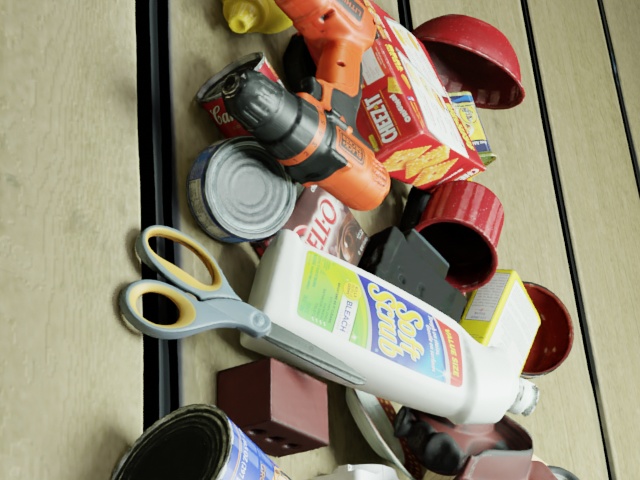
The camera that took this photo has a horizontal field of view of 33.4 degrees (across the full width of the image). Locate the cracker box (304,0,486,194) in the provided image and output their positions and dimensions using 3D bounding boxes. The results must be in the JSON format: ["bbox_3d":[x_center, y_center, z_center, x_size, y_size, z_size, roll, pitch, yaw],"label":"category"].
[{"bbox_3d":[0.076,-0.139,1.063,0.213,0.072,0.164,14,49,-66],"label":"cracker box"}]

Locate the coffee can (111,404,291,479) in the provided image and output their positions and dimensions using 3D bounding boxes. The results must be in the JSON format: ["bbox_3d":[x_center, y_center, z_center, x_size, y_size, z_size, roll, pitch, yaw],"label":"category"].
[{"bbox_3d":[-0.058,0.190,0.702,0.140,0.103,0.102,50,36,-30],"label":"coffee can"}]

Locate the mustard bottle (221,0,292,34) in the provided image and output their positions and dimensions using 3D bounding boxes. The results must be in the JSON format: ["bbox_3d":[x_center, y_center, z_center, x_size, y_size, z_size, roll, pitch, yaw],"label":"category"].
[{"bbox_3d":[-0.050,-0.250,1.005,0.096,0.058,0.191,51,36,-26],"label":"mustard bottle"}]

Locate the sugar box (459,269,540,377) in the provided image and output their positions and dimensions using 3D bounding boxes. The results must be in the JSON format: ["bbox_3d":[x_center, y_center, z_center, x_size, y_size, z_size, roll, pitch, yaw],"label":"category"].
[{"bbox_3d":[0.171,0.125,1.109,0.176,0.048,0.093,-58,133,-29],"label":"sugar box"}]

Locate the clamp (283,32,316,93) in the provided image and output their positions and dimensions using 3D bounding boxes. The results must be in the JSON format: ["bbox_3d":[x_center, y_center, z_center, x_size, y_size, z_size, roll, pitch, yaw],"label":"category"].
[{"bbox_3d":[0.004,-0.128,1.043,0.120,0.039,0.171,40,40,-51],"label":"clamp"}]

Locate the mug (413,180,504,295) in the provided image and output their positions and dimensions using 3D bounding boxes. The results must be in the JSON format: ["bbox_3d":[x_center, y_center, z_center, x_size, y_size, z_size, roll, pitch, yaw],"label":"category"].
[{"bbox_3d":[0.142,0.002,1.084,0.081,0.093,0.117,-63,149,-49],"label":"mug"}]

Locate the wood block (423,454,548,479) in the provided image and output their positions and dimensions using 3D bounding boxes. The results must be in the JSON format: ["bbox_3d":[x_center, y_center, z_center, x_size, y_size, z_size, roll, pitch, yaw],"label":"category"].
[{"bbox_3d":[0.196,0.264,1.051,0.205,0.091,0.090,39,74,-42],"label":"wood block"}]

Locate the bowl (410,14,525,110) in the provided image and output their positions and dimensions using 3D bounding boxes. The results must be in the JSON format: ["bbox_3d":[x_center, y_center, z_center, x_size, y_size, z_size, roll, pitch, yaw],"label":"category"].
[{"bbox_3d":[0.166,-0.211,1.222,0.161,0.162,0.055,34,73,-45],"label":"bowl"}]

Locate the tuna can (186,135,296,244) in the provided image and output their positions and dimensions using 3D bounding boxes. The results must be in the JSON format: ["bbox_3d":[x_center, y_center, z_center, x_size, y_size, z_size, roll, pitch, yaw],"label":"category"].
[{"bbox_3d":[-0.062,-0.041,0.857,0.086,0.034,0.086,3,85,-31],"label":"tuna can"}]

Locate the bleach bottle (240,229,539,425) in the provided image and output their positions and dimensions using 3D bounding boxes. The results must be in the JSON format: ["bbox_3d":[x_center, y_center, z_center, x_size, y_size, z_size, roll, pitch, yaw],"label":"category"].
[{"bbox_3d":[0.065,0.083,0.877,0.250,0.068,0.102,22,52,-12],"label":"bleach bottle"}]

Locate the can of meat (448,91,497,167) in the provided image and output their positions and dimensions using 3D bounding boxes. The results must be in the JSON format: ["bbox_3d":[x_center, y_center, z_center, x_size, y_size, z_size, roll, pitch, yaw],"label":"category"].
[{"bbox_3d":[0.139,-0.118,1.206,0.101,0.058,0.084,-9,75,-31],"label":"can of meat"}]

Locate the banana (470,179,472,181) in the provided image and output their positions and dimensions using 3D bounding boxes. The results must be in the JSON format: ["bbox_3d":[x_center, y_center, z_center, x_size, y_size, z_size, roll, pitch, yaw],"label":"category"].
[{"bbox_3d":[0.156,-0.057,1.246,0.069,0.037,0.198,22,56,-52],"label":"banana"}]

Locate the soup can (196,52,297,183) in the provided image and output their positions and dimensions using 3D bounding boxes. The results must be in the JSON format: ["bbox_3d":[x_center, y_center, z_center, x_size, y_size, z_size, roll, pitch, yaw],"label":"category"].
[{"bbox_3d":[-0.050,-0.099,0.912,0.102,0.069,0.068,56,34,-24],"label":"soup can"}]

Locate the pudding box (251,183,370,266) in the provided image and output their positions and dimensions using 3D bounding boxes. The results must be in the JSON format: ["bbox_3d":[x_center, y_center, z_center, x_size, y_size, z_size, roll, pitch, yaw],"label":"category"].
[{"bbox_3d":[-0.006,0.001,0.953,0.090,0.039,0.113,56,33,-21],"label":"pudding box"}]

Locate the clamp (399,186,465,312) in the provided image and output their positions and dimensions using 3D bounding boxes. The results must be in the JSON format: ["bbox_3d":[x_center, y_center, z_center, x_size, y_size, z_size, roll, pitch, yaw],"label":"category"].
[{"bbox_3d":[0.125,0.040,1.143,0.164,0.036,0.210,31,51,-48],"label":"clamp"}]

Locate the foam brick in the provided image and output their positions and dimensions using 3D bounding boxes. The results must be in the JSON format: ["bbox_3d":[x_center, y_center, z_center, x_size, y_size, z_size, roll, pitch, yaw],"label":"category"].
[{"bbox_3d":[-0.035,0.130,0.821,0.078,0.053,0.051,32,48,-46],"label":"foam brick"}]

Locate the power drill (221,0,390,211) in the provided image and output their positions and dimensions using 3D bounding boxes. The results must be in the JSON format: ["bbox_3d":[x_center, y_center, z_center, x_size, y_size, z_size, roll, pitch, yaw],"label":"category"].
[{"bbox_3d":[-0.009,-0.135,0.875,0.184,0.057,0.187,36,47,-44],"label":"power drill"}]

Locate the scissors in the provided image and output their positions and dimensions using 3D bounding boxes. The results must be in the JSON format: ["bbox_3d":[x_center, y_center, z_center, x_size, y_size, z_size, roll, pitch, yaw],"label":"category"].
[{"bbox_3d":[-0.062,0.069,0.778,0.202,0.016,0.096,41,49,-2],"label":"scissors"}]
